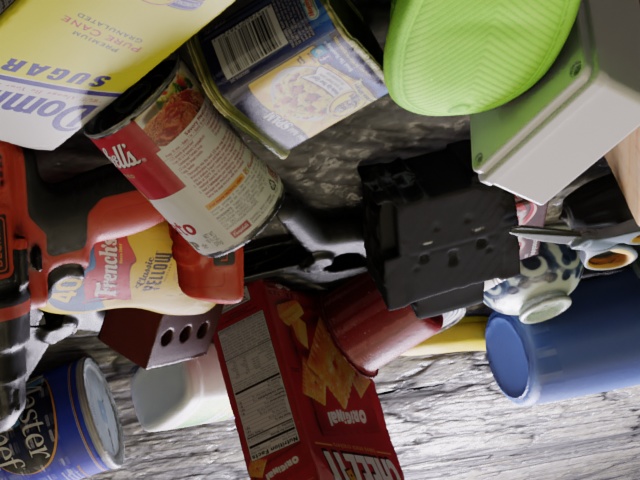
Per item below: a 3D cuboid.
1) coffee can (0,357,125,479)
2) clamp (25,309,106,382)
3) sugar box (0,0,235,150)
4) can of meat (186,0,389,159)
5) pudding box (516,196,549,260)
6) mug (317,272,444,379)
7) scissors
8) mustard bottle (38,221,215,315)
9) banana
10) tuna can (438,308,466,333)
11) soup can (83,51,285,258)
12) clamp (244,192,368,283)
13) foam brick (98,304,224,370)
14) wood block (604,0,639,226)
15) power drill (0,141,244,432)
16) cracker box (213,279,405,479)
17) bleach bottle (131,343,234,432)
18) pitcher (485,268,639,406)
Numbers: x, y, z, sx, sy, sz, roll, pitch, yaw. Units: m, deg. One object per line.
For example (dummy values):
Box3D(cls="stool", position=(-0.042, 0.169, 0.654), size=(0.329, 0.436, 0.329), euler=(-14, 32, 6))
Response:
Box3D(cls="coffee can", position=(-0.257, 0.173, 0.945), size=(0.140, 0.103, 0.103), euler=(-18, 155, 0))
Box3D(cls="clamp", position=(-0.196, 0.057, 0.825), size=(0.164, 0.036, 0.210), euler=(-22, 153, -15))
Box3D(cls="sugar box", position=(-0.118, -0.111, 0.525), size=(0.176, 0.048, 0.093), euler=(-35, 150, 29))
Box3D(cls="can of meat", position=(-0.013, -0.101, 0.608), size=(0.084, 0.057, 0.102), euler=(-28, 154, 15))
Box3D(cls="pudding box", position=(0.146, -0.012, 0.920), size=(0.090, 0.039, 0.113), euler=(-17, 155, -3))
Box3D(cls="mug", position=(0.059, 0.062, 0.969), size=(0.082, 0.093, 0.117), euler=(-33, -177, 18))
Box3D(cls="scissors", position=(0.228, -0.008, 0.852), size=(0.096, 0.016, 0.201), euler=(-28, 156, 23))
Box3D(cls="mustard bottle", position=(-0.149, 0.006, 0.721), size=(0.191, 0.058, 0.096), euler=(3, 126, -36))
Box3D(cls="banana", position=(0.158, 0.110, 1.180), size=(0.197, 0.037, 0.070), euler=(6, 143, -42))
Box3D(cls="tuna can", position=(0.099, 0.068, 1.058), size=(0.086, 0.034, 0.086), euler=(-15, 155, -8))
Box3D(cls="soup can", position=(-0.075, -0.047, 0.608), size=(0.069, 0.068, 0.102), euler=(-29, 120, 21))
Box3D(cls="clamp", position=(-0.006, 0.001, 0.844), size=(0.171, 0.039, 0.120), euler=(-4, 157, -36))
Box3D(cls="foam brick", position=(-0.122, 0.061, 0.828), size=(0.078, 0.051, 0.053), euler=(-7, 122, -58))
Box3D(cls="wood block", position=(0.255, -0.099, 0.758), size=(0.091, 0.090, 0.206), euler=(-21, 156, 6))
Box3D(cls="power drill", position=(-0.138, 0.016, 0.652), size=(0.187, 0.184, 0.057), euler=(-9, -163, -34))
Box3D(cls="cracker box", position=(-0.005, 0.151, 0.940), size=(0.072, 0.214, 0.164), euler=(-29, 153, 22))
Box3D(cls="bleach bottle", position=(-0.058, 0.139, 1.065), size=(0.250, 0.068, 0.103), euler=(2, 149, -42))
Box3D(cls="pitcher", position=(0.304, 0.107, 1.154), size=(0.242, 0.149, 0.145), euler=(-11, -166, -18))
